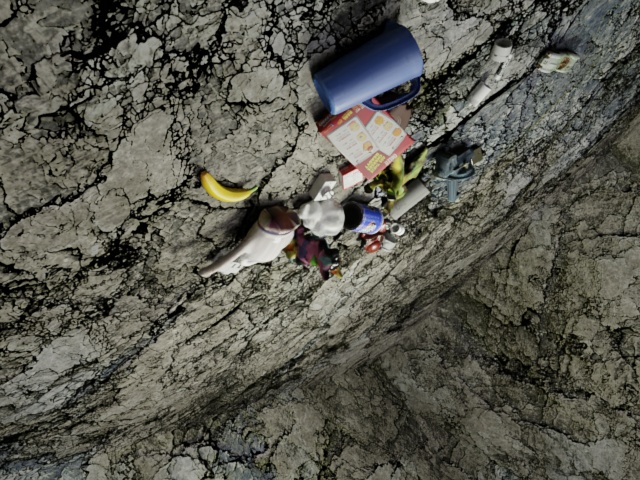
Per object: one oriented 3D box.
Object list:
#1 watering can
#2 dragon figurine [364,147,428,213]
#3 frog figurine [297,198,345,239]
[{"bbox_3d":[-0.190,0.007,1.550,0.351,0.105,0.220,-19,151,-49],"label":"watering can"},{"bbox_3d":[0.277,-0.242,1.737,0.246,0.123,0.401,-41,162,-29],"label":"dragon figurine"},{"bbox_3d":[0.005,-0.083,1.642,0.157,0.123,0.139,44,67,-54],"label":"frog figurine"}]
